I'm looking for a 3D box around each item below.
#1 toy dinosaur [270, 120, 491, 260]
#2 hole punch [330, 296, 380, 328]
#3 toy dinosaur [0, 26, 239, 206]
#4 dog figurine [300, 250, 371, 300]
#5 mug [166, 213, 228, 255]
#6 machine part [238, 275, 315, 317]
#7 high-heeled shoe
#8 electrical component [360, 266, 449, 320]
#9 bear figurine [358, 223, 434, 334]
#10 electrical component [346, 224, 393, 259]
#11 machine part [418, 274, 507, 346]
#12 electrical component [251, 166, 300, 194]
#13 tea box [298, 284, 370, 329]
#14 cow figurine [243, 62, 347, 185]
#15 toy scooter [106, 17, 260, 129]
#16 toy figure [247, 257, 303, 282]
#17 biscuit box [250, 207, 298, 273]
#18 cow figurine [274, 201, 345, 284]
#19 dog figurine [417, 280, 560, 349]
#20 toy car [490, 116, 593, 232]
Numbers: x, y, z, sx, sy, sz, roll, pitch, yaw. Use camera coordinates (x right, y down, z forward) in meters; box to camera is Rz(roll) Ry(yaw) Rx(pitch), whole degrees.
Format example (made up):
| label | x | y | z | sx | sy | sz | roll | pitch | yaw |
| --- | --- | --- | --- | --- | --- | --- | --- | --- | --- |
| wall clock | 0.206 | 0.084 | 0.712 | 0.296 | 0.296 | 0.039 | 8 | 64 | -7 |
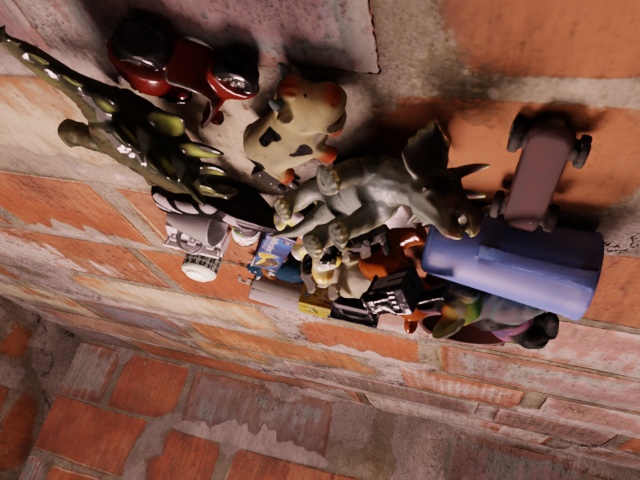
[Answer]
| label | x | y | z | sx | sy | sz | roll | pitch | yaw |
| --- | --- | --- | --- | --- | --- | --- | --- | --- | --- |
| toy dinosaur | 0.059 | -0.064 | 0.750 | 0.405 | 0.192 | 0.131 | 1 | 112 | 66 |
| hole punch | 0.082 | 0.118 | 1.129 | 0.142 | 0.116 | 0.092 | 11 | 144 | 6 |
| toy dinosaur | -0.243 | -0.142 | 0.712 | 0.199 | 0.105 | 0.470 | 21 | 174 | 34 |
| dog figurine | 0.072 | 0.064 | 1.071 | 0.190 | 0.121 | 0.173 | 14 | -164 | -39 |
| mug | -0.246 | -0.030 | 1.048 | 0.107 | 0.109 | 0.080 | 20 | 176 | 18 |
| machine part | -0.085 | 0.131 | 1.317 | 0.243 | 0.079 | 0.079 | 16 | 156 | -1 |
| high-heeled shoe | -0.193 | -0.048 | 0.973 | 0.249 | 0.086 | 0.145 | 33 | 139 | -1 |
| electrical component | 0.128 | 0.078 | 0.811 | 0.119 | 0.075 | 0.047 | -16 | 109 | 37 |
| bear figurine | 0.159 | 0.075 | 0.956 | 0.132 | 0.120 | 0.195 | -11 | 128 | 48 |
| electrical component | 0.070 | -0.016 | 0.889 | 0.078 | 0.102 | 0.045 | -16 | 151 | 9 |
| machine part | 0.301 | 0.148 | 1.103 | 0.202 | 0.087 | 0.200 | 3 | 153 | 30 |
| electrical component | -0.080 | -0.107 | 0.868 | 0.094 | 0.021 | 0.063 | 33 | 151 | -35 |
| tea box | 0.044 | 0.127 | 1.204 | 0.170 | 0.098 | 0.068 | 14 | 155 | 8 |
| cow figurine | -0.035 | -0.148 | 0.687 | 0.127 | 0.085 | 0.195 | 23 | 156 | -30 |
| toy scooter | -0.169 | -0.196 | 0.674 | 0.184 | 0.075 | 0.135 | 14 | 158 | -6 |
| toy figure | -0.095 | 0.064 | 1.203 | 0.155 | 0.064 | 0.058 | 6 | -168 | 33 |
| biscuit box | -0.088 | 0.003 | 1.061 | 0.059 | 0.063 | 0.202 | 19 | 156 | -8 |
| cow figurine | -0.001 | -0.003 | 0.933 | 0.098 | 0.068 | 0.167 | -19 | 114 | 30 |
| dog figurine | 0.282 | 0.126 | 0.915 | 0.219 | 0.109 | 0.191 | -15 | 128 | -3 |
| toy car | 0.271 | -0.077 | 0.675 | 0.089 | 0.053 | 0.202 | 14 | 152 | 17 |
